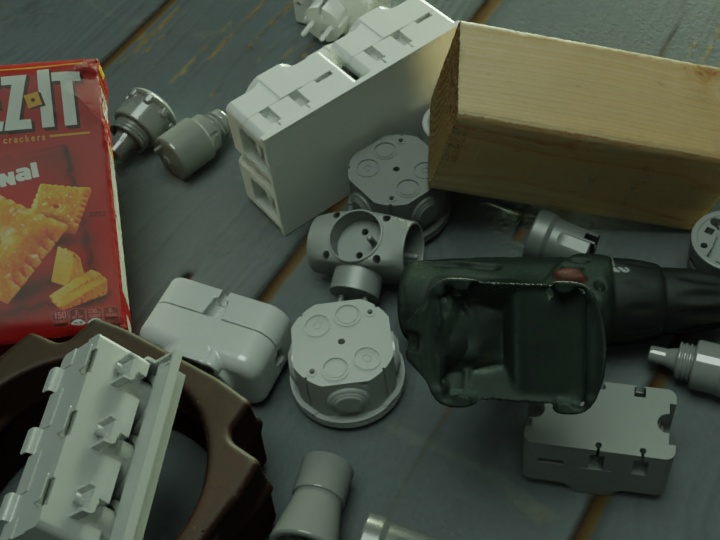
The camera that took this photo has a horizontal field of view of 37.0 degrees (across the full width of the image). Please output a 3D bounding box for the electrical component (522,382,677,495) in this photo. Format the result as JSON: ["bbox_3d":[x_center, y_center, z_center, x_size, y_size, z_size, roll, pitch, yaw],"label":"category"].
[{"bbox_3d":[0.150,0.106,0.680,0.089,0.055,0.050,6,53,11],"label":"electrical component"}]

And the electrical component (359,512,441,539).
[{"bbox_3d":[0.022,0.173,0.653,0.046,0.040,0.040,15,55,10],"label":"electrical component"}]

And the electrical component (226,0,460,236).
[{"bbox_3d":[-0.009,-0.125,0.848,0.186,0.105,0.060,-34,56,-19],"label":"electrical component"}]

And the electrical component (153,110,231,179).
[{"bbox_3d":[-0.133,-0.109,0.891,0.040,0.040,0.078,35,63,29],"label":"electrical component"}]

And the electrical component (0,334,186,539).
[{"bbox_3d":[-0.147,0.102,0.592,0.079,0.063,0.121,-29,38,38],"label":"electrical component"}]

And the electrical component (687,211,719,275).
[{"bbox_3d":[0.260,-0.006,0.762,0.055,0.047,0.055,-3,52,4],"label":"electrical component"}]

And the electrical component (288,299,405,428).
[{"bbox_3d":[-0.010,0.063,0.735,0.080,0.051,0.080,-3,52,4],"label":"electrical component"}]

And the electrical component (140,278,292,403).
[{"bbox_3d":[-0.102,0.052,0.751,0.095,0.053,0.059,16,55,18],"label":"electrical component"}]

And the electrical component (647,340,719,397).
[{"bbox_3d":[0.224,0.063,0.719,0.061,0.035,0.035,13,55,19],"label":"electrical component"}]

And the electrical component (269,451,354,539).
[{"bbox_3d":[-0.027,0.148,0.677,0.044,0.044,0.065,8,48,12],"label":"electrical component"}]

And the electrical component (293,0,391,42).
[{"bbox_3d":[-0.026,-0.232,0.971,0.083,0.047,0.075,20,57,20],"label":"electrical component"}]

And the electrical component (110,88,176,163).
[{"bbox_3d":[-0.189,-0.118,0.903,0.048,0.048,0.062,24,66,23],"label":"electrical component"}]

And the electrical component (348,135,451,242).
[{"bbox_3d":[0.029,-0.061,0.827,0.080,0.051,0.080,-3,52,4],"label":"electrical component"}]

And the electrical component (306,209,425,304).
[{"bbox_3d":[0.000,0.000,0.785,0.077,0.044,0.079,5,69,24],"label":"electrical component"}]

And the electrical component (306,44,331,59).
[{"bbox_3d":[-0.038,-0.169,0.931,0.061,0.035,0.035,-32,55,-15],"label":"electrical component"}]

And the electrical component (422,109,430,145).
[{"bbox_3d":[0.075,-0.102,0.857,0.055,0.047,0.055,-3,52,4],"label":"electrical component"}]

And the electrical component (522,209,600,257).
[{"bbox_3d":[0.148,-0.018,0.789,0.046,0.040,0.040,22,57,16],"label":"electrical component"}]
